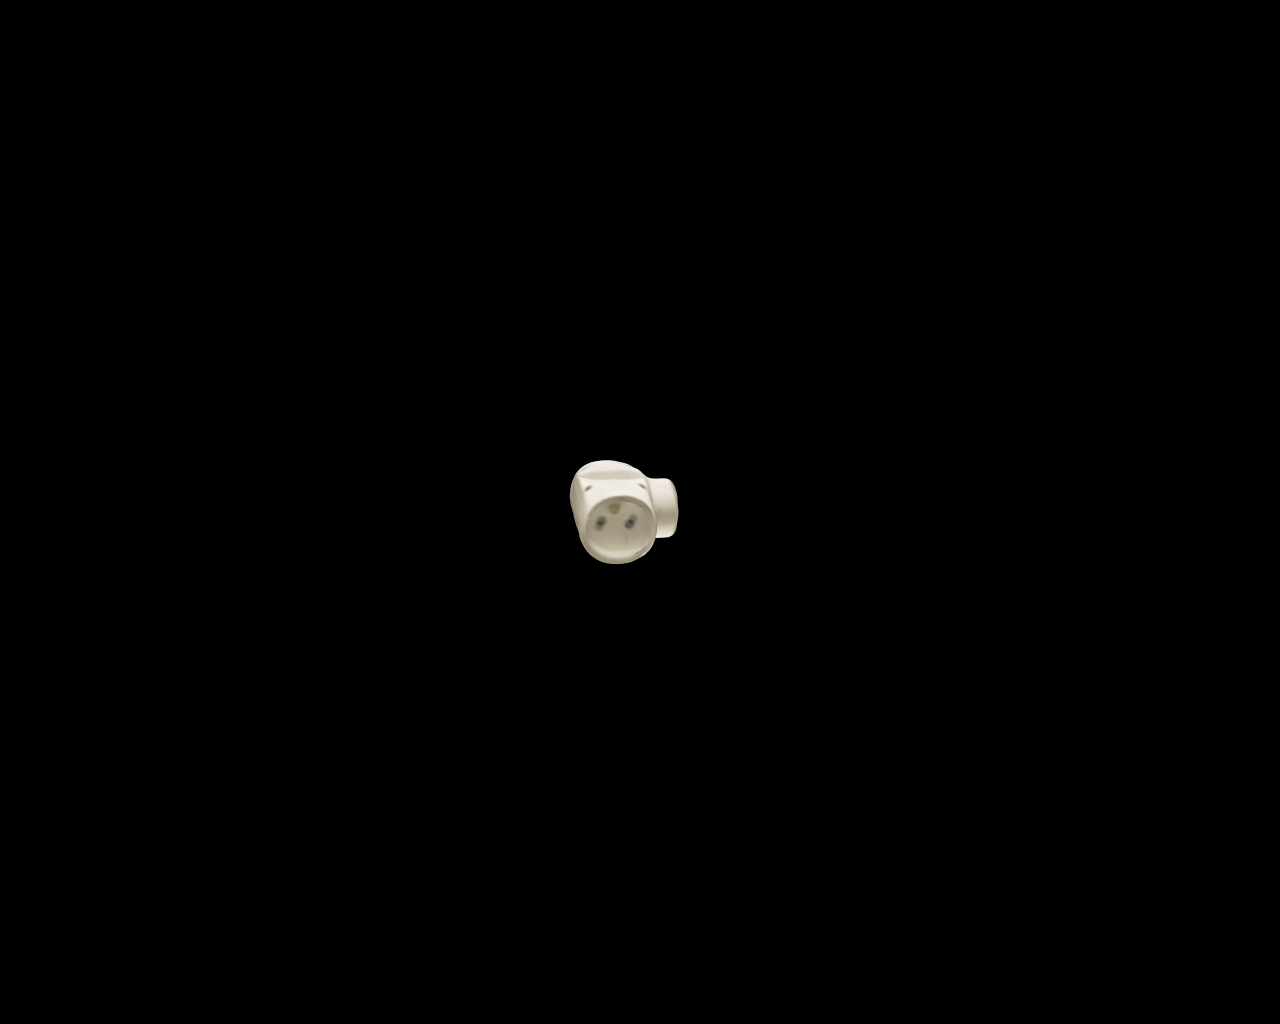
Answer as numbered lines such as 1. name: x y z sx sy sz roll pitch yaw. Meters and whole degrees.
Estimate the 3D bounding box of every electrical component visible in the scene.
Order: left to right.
1. electrical component: 0.001 -0.003 0.650 0.079 0.043 0.077 -2 18 -7
